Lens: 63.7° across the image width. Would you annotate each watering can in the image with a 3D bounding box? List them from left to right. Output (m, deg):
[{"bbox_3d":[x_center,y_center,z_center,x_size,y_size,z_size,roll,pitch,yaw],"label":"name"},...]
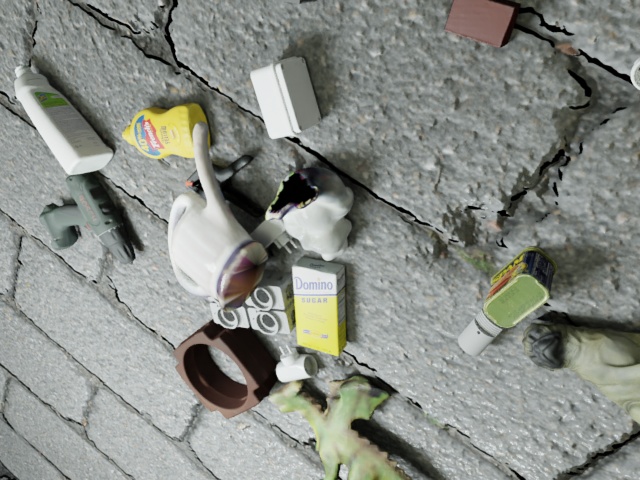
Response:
[{"bbox_3d":[-0.190,-0.017,0.924,0.226,0.105,0.340,37,127,23],"label":"watering can"}]

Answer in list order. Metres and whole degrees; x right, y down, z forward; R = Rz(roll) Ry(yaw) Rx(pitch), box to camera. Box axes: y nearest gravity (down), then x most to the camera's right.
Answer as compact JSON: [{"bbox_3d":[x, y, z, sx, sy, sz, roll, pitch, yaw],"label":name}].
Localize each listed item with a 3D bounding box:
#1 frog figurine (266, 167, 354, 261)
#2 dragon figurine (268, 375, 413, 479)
[{"bbox_3d":[0.003,-0.044,0.868,0.136,0.126,0.157,-35,133,22],"label":"frog figurine"},{"bbox_3d":[0.082,0.389,1.017,0.411,0.124,0.239,12,110,23],"label":"dragon figurine"}]
